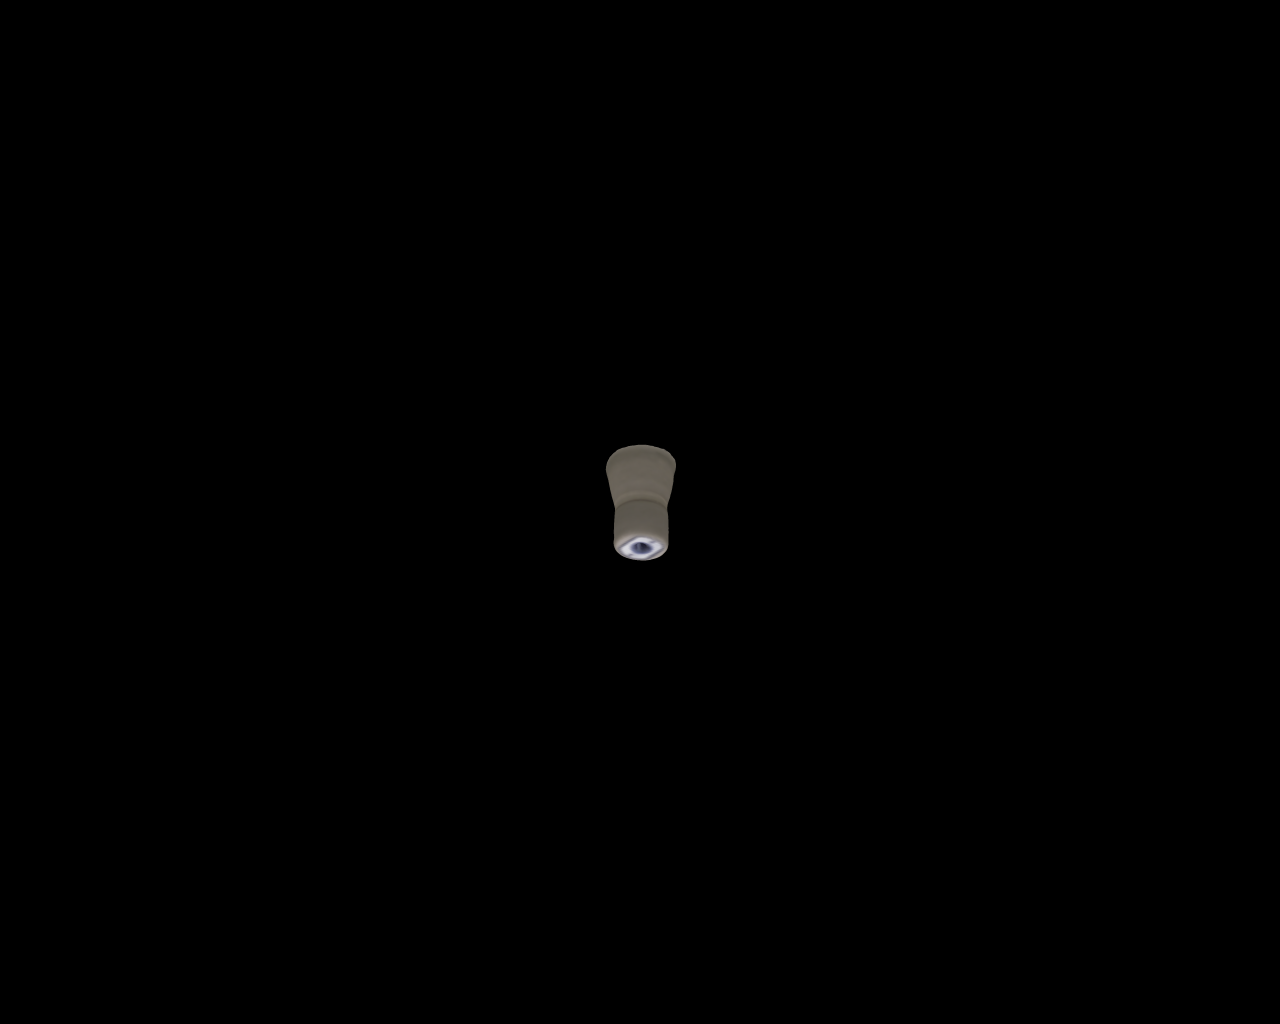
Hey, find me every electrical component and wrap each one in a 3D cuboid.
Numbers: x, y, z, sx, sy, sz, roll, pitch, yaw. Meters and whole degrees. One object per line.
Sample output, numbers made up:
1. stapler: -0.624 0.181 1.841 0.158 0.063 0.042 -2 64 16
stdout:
1. electrical component: 0.001 -0.003 0.650 0.044 0.065 0.044 0 -33 0
